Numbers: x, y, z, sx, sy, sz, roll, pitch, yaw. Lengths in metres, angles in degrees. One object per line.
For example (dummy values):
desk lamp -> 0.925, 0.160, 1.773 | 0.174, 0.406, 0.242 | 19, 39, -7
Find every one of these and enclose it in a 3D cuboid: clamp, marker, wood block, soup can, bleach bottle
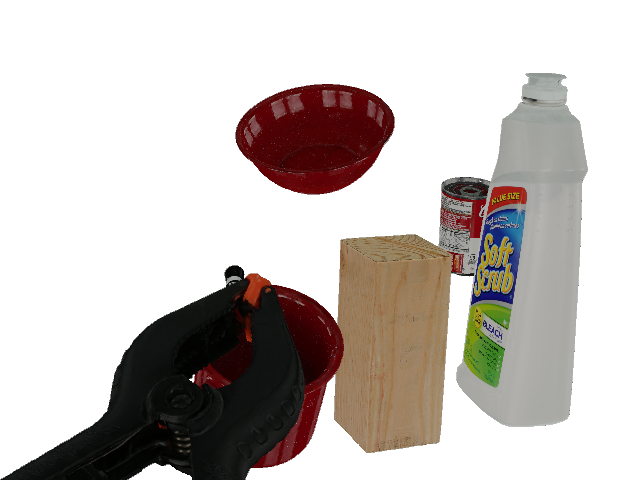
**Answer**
clamp -> -0.047, 0.081, 0.418 | 0.120, 0.039, 0.171 | 24, 49, 17
marker -> -0.077, 0.050, 0.963 | 0.020, 0.020, 0.121 | 0, 19, -6
wood block -> 0.074, 0.106, 1.121 | 0.090, 0.206, 0.091 | -4, 16, -21
soup can -> 0.174, -0.016, 1.270 | 0.068, 0.102, 0.068 | 1, 23, -1
bleach bottle -> 0.150, 0.003, 0.782 | 0.068, 0.251, 0.103 | -3, 17, -15

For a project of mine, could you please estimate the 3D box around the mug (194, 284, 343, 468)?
mug -> -0.045, 0.093, 0.661 | 0.093, 0.082, 0.117 | 35, 47, 23

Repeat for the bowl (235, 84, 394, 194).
bowl -> -0.004, -0.095, 1.089 | 0.162, 0.055, 0.162 | -4, 39, 3
